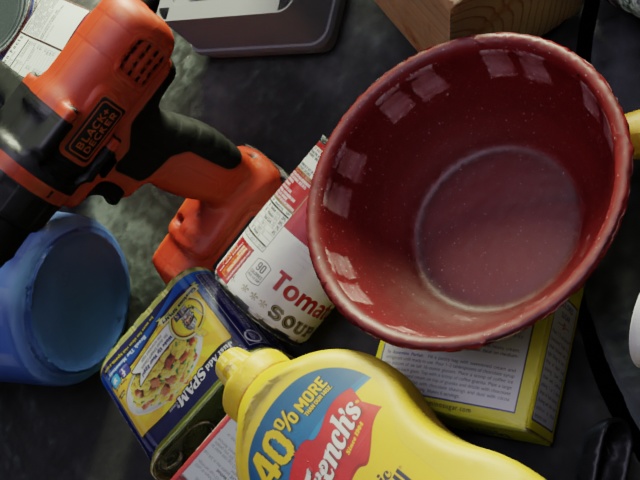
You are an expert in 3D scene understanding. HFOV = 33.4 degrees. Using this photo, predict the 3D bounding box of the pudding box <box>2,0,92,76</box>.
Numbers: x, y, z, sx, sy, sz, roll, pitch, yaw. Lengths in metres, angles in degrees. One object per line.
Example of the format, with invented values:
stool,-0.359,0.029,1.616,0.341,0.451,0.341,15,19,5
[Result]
pudding box,-0.186,-0.127,0.790,0.114,0.039,0.090,28,86,39

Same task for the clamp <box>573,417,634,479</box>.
clamp,0.121,0.174,0.459,0.171,0.039,0.120,-63,28,7

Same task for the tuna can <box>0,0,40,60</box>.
tuna can,-0.252,-0.171,0.853,0.086,0.033,0.086,-12,65,28

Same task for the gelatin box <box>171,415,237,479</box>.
gelatin box,-0.042,0.142,0.579,0.073,0.030,0.089,42,97,8

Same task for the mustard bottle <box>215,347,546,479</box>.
mustard bottle,0.017,0.105,0.488,0.192,0.058,0.096,34,91,37

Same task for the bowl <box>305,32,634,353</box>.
bowl,0.075,-0.017,0.513,0.162,0.055,0.162,-13,62,26

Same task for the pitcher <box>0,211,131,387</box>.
pitcher,-0.256,0.037,0.709,0.243,0.144,0.149,4,77,30

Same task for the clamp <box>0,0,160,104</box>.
clamp,-0.182,-0.088,0.696,0.165,0.036,0.210,-17,44,25

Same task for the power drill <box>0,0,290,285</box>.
power drill,-0.111,-0.023,0.609,0.184,0.187,0.057,-51,55,3

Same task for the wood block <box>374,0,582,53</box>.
wood block,0.049,-0.198,0.599,0.090,0.090,0.206,-33,68,-6

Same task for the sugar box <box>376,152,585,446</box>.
sugar box,0.091,0.010,0.556,0.093,0.048,0.176,7,71,34

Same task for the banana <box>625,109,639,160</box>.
banana,0.228,-0.047,0.482,0.198,0.069,0.037,12,109,44

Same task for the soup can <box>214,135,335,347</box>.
soup can,-0.004,0.001,0.605,0.102,0.068,0.069,-51,53,5

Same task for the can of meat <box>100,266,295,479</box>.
can of meat,-0.072,0.078,0.624,0.102,0.057,0.084,-48,52,7
